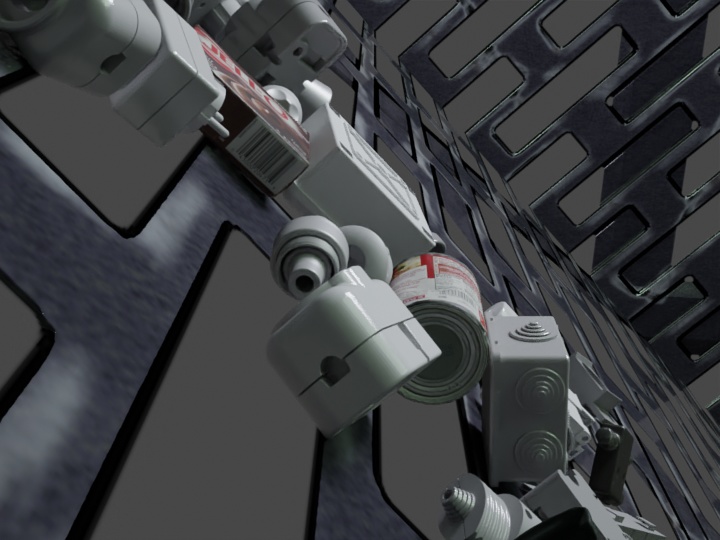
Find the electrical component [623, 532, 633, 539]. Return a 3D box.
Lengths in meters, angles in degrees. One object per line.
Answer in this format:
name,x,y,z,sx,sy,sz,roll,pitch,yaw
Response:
electrical component,0.157,0.186,0.670,0.077,0.044,0.079,49,13,0

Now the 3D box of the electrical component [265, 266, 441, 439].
electrical component,-0.004,0.038,0.528,0.059,0.054,0.095,52,13,8

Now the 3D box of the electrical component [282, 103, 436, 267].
electrical component,-0.005,-0.056,0.797,0.109,0.056,0.108,44,14,-23

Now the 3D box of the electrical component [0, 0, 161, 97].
electrical component,-0.152,-0.139,0.537,0.095,0.054,0.059,53,13,15

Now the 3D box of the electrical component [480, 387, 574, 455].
electrical component,0.114,0.096,0.788,0.079,0.044,0.077,45,13,-21

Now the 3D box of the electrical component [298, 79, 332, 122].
electrical component,-0.058,-0.159,0.939,0.055,0.045,0.045,41,15,-33

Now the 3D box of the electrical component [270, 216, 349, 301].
electrical component,-0.028,-0.003,0.591,0.043,0.043,0.062,47,14,-14

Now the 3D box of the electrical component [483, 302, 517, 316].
electrical component,0.135,0.064,0.959,0.078,0.040,0.040,47,13,-9

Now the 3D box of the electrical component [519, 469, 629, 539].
electrical component,0.117,0.161,0.580,0.089,0.056,0.050,55,14,22

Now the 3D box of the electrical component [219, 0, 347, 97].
electrical component,-0.066,-0.171,0.830,0.059,0.095,0.054,56,14,26

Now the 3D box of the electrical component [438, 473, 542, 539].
electrical component,0.068,0.133,0.524,0.081,0.043,0.043,45,13,-21

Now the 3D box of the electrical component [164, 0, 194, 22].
electrical component,-0.140,-0.192,0.756,0.045,0.045,0.055,45,13,-21

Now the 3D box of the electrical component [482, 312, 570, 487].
electrical component,0.105,0.081,0.689,0.099,0.048,0.099,-78,168,-74

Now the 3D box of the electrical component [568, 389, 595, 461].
electrical component,0.153,0.117,0.867,0.081,0.042,0.063,43,16,-24

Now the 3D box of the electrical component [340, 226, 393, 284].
electrical component,0.000,0.000,0.680,0.048,0.048,0.062,53,5,16

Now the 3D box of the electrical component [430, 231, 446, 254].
electrical component,0.044,-0.024,0.912,0.046,0.040,0.040,52,12,33

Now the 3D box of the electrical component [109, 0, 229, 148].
electrical component,-0.103,-0.104,0.619,0.076,0.047,0.083,41,15,-37

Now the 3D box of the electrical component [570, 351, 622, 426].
electrical component,0.183,0.112,0.932,0.042,0.064,0.081,34,18,-54

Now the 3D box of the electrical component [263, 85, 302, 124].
electrical component,-0.064,-0.115,0.796,0.043,0.043,0.062,48,12,-9

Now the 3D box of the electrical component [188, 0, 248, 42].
electrical component,-0.116,-0.210,0.887,0.075,0.047,0.083,52,13,10
